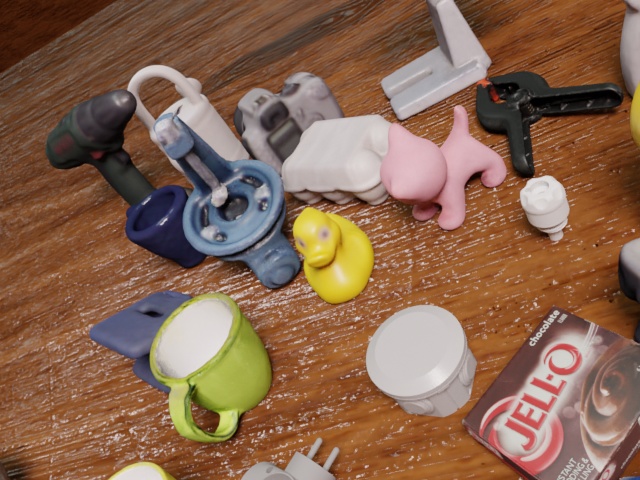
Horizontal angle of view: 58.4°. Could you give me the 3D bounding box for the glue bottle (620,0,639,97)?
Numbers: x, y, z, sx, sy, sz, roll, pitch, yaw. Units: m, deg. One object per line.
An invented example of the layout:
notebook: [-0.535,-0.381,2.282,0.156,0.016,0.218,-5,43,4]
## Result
glue bottle: [0.298,-0.208,0.501,0.078,0.174,0.037,-27,38,12]

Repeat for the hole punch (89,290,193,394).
hole punch: [-0.178,0.096,0.623,0.108,0.091,0.101,8,55,43]

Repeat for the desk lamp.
desk lamp: [0.135,-0.287,0.681,0.203,0.214,0.117,-28,38,12]

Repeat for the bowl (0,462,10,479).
bowl: [-0.362,0.299,0.566,0.167,0.075,0.167,-21,40,19]

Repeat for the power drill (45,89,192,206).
power drill: [-0.287,-0.114,0.834,0.228,0.209,0.076,-5,47,35]

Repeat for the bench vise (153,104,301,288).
bench vise: [-0.125,-0.058,0.637,0.121,0.220,0.206,-48,39,-14]

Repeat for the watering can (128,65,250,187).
watering can: [-0.198,-0.171,0.836,0.101,0.195,0.172,-35,37,2]

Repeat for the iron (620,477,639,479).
iron: [0.218,0.152,0.210,0.119,0.142,0.257,-45,38,-11]

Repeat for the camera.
camera: [-0.065,-0.181,0.819,0.143,0.101,0.136,-43,38,-9]

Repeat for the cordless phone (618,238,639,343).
cordless phone: [0.232,0.014,0.309,0.094,0.186,0.147,-39,37,-3]

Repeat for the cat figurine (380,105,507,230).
cat figurine: [0.109,-0.074,0.554,0.128,0.118,0.067,-47,38,-13]

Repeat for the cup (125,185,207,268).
cup: [-0.196,-0.010,0.746,0.117,0.095,0.092,6,54,42]

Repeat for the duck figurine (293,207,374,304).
duck figurine: [0.005,0.002,0.582,0.077,0.086,0.104,-22,39,18]

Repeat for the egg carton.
egg carton: [0.028,-0.093,0.679,0.149,0.070,0.107,3,52,40]
